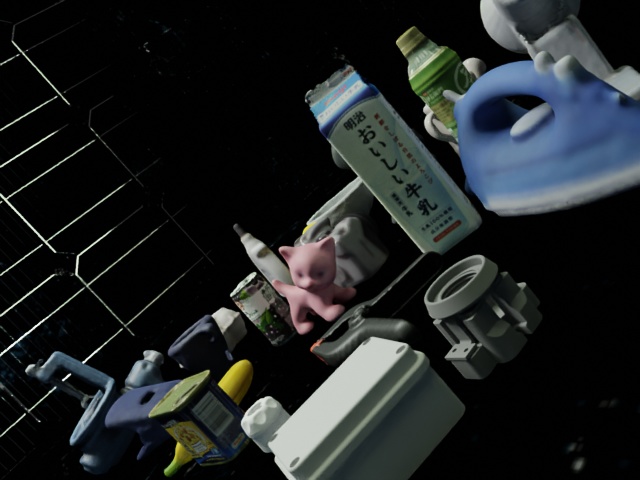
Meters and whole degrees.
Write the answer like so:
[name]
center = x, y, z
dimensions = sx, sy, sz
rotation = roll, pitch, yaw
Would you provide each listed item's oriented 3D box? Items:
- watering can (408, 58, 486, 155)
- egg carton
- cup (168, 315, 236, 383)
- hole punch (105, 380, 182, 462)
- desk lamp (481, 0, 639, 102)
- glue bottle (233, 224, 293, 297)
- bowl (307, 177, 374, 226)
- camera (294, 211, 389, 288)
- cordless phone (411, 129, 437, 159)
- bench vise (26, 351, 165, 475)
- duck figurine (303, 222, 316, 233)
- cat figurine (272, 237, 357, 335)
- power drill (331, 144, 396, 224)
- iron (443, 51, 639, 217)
[watering can]
center = 0.225, -0.239, 0.956
dimensions = 0.100, 0.194, 0.173
rotation = -34, 10, 39
[egg carton]
center = -0.212, 0.196, 1.103
dimensions = 0.150, 0.069, 0.107
rotation = -35, 10, 38
[cup]
center = -0.175, 0.179, 0.921
dimensions = 0.117, 0.095, 0.092
rotation = -32, 12, 48
[hole punch]
center = -0.252, 0.257, 0.870
dimensions = 0.101, 0.091, 0.108
rotation = -39, 8, 12
[desk lamp]
center = 0.273, -0.244, 0.672
dimensions = 0.117, 0.213, 0.203
rotation = -37, 9, 27
[glue bottle]
center = -0.106, 0.036, 1.099
dimensions = 0.037, 0.173, 0.078
rotation = -43, 8, -18
[bowl]
center = 0.057, -0.061, 1.221
dimensions = 0.167, 0.075, 0.167
rotation = -40, 8, 7
[camera]
center = 0.036, 0.003, 0.863
dimensions = 0.143, 0.101, 0.137
rotation = -31, 12, 51
[cordless phone]
center = 0.138, -0.198, 1.186
dimensions = 0.094, 0.185, 0.148
rotation = -32, 12, 48
[bench vise]
center = -0.378, 0.259, 0.991
dimensions = 0.121, 0.220, 0.208
rotation = -34, 10, 38
[duck figurine]
center = 0.010, 0.004, 1.045
dimensions = 0.104, 0.086, 0.077
rotation = -37, 9, 25
[cat figurine]
center = -0.015, 0.053, 0.767
dimensions = 0.127, 0.118, 0.067
rotation = -33, 11, 43
[power drill]
center = 0.094, -0.138, 0.974
dimensions = 0.075, 0.208, 0.230
rotation = -37, 8, 22
[iron]
center = 0.204, -0.111, 0.527
dimensions = 0.119, 0.141, 0.258
rotation = -42, 8, -10
